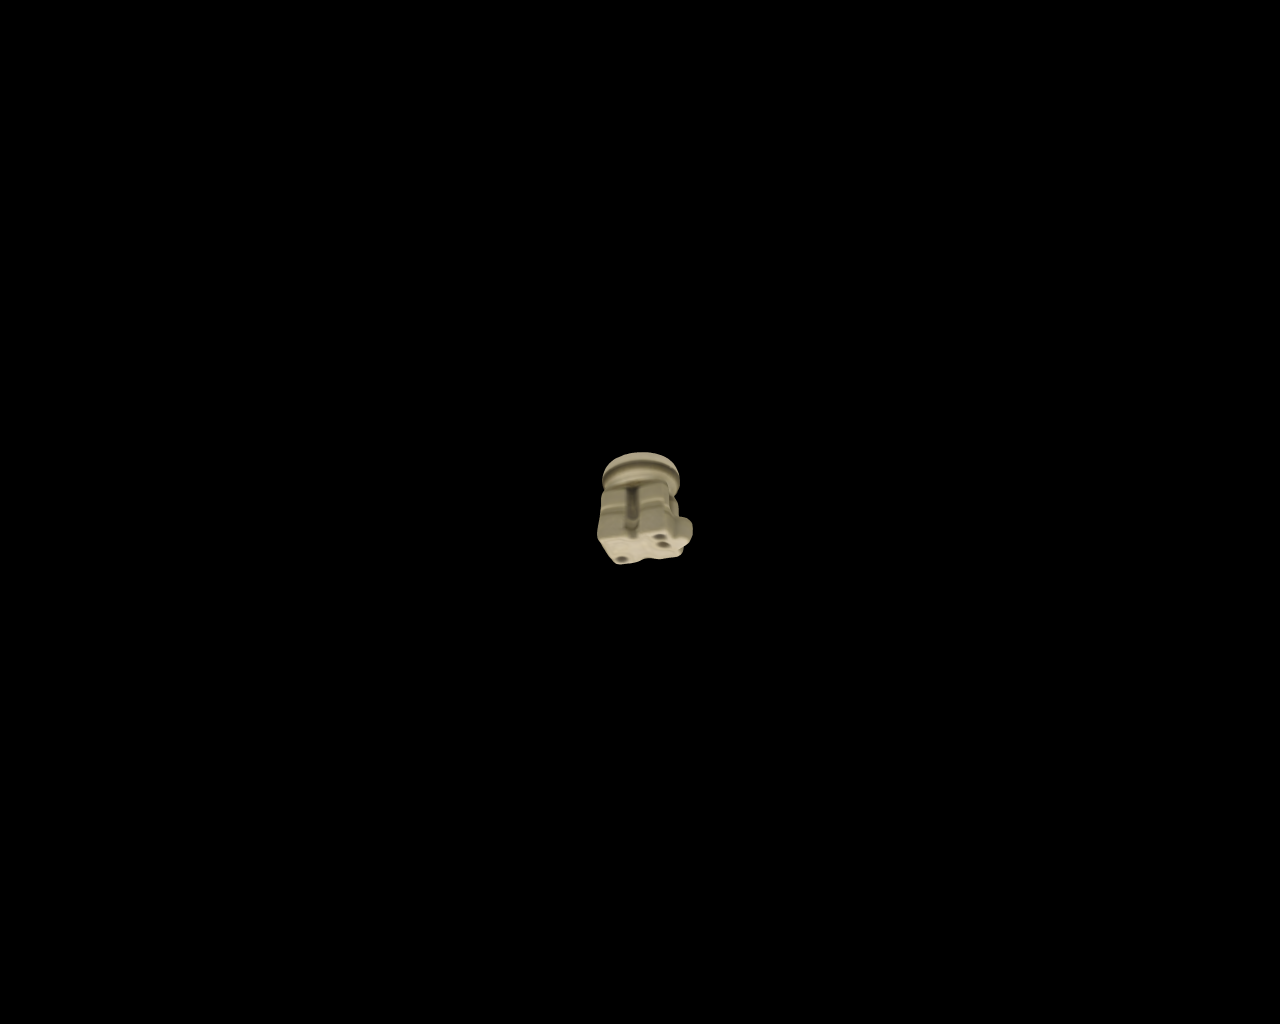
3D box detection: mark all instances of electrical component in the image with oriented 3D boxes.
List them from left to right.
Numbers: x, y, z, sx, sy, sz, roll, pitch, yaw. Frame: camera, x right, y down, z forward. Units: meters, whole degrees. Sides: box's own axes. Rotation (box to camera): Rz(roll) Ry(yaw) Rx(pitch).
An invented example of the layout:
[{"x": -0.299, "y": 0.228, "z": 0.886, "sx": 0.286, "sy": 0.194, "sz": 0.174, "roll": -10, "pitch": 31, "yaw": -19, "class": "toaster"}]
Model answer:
[{"x": 0.001, "y": -0.003, "z": 0.650, "sx": 0.066, "sy": 0.055, "sz": 0.048, "roll": -8, "pitch": -32, "yaw": 14, "class": "electrical component"}]
